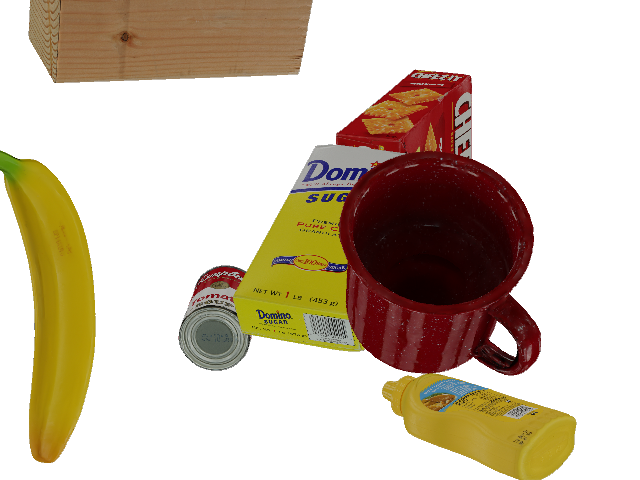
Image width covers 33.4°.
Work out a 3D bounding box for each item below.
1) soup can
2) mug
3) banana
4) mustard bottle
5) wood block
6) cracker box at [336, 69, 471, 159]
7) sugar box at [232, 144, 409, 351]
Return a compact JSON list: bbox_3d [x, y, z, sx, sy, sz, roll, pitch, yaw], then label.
[{"bbox_3d":[-0.096,0.074,1.027,0.068,0.068,0.102,0,20,3],"label":"soup can"},{"bbox_3d":[0.063,0.023,0.537,0.093,0.117,0.081,-40,-23,-23],"label":"mug"},{"bbox_3d":[-0.166,0.034,0.646,0.037,0.198,0.069,5,20,34],"label":"banana"},{"bbox_3d":[0.137,0.168,1.015,0.192,0.058,0.096,15,22,41],"label":"mustard bottle"},{"bbox_3d":[-0.119,-0.188,0.857,0.205,0.091,0.090,-6,37,-27],"label":"wood block"},{"bbox_3d":[0.088,-0.059,1.044,0.072,0.164,0.213,9,27,23],"label":"cracker box"},{"bbox_3d":[0.012,-0.001,0.788,0.093,0.048,0.176,8,47,18],"label":"sugar box"}]
